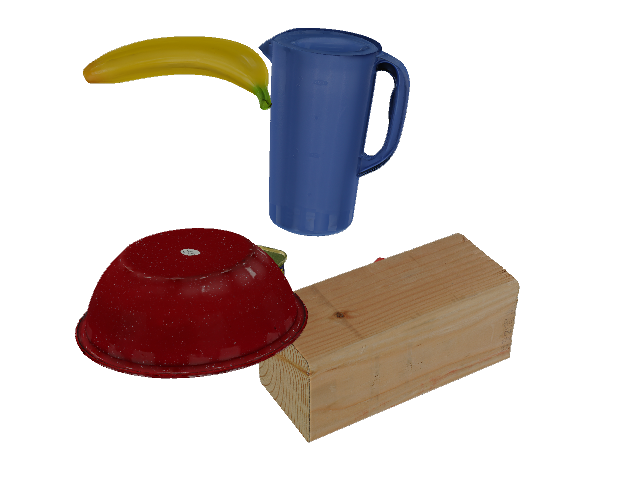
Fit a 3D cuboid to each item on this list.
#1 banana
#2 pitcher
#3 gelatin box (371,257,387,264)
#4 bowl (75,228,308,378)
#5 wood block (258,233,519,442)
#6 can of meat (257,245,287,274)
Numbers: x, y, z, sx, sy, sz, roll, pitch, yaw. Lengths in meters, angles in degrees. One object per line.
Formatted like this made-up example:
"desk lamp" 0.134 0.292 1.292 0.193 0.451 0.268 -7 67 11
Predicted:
"banana" -0.129 -0.168 1.021 0.198 0.037 0.069 9 45 18
"pitcher" 0.008 -0.131 1.312 0.144 0.243 0.149 -9 28 -29
"gelatin box" 0.103 0.069 1.339 0.073 0.089 0.030 10 31 27
"bowl" -0.089 0.033 0.735 0.162 0.055 0.162 -2 22 0
"wood block" 0.057 0.078 0.914 0.205 0.090 0.091 -18 39 -24
"can of meat" -0.075 0.064 1.064 0.058 0.084 0.101 12 27 29
